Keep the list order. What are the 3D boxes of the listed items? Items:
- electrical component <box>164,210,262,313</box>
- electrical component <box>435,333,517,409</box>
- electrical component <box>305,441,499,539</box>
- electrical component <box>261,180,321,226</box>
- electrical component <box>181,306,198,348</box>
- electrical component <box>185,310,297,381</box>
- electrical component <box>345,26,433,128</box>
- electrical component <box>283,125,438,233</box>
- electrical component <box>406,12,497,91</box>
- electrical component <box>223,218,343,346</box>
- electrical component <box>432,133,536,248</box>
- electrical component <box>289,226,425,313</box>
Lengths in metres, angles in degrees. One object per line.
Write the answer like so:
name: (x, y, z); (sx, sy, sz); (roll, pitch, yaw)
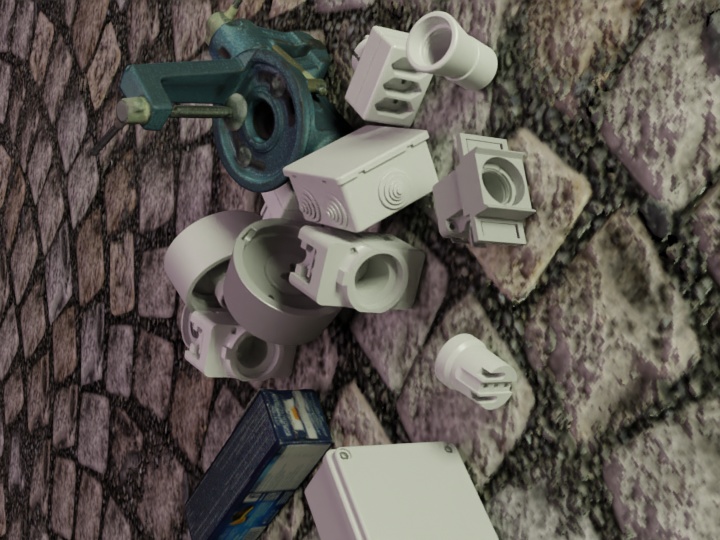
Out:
electrical component: (-0.124, 0.002, 1.019); (0.108, 0.108, 0.060); (-57, 48, 36)
electrical component: (0.082, 0.072, 0.752); (0.046, 0.040, 0.040); (34, 114, 47)
electrical component: (0.031, 0.180, 0.753); (0.056, 0.109, 0.108); (-60, 41, 38)
electrical component: (-0.067, -0.061, 0.989); (0.076, 0.047, 0.065); (-60, 41, 34)
electrical component: (-0.144, 0.054, 1.085); (0.078, 0.057, 0.058); (49, 126, 48)
electrical component: (-0.107, 0.070, 0.996); (0.056, 0.089, 0.050); (25, 107, 55)
electrical component: (0.018, -0.164, 0.871); (0.076, 0.047, 0.065); (54, 130, 45)
electrical component: (0.002, -0.072, 0.840); (0.100, 0.100, 0.048); (17, 132, 56)
electrical component: (0.069, -0.154, 0.774); (0.044, 0.065, 0.044); (-10, 74, 37)
electrical component: (-0.066, 0.015, 0.928); (0.060, 0.108, 0.108); (-59, 41, 44)
electrical component: (0.085, -0.052, 0.760); (0.064, 0.042, 0.081); (-33, 58, 53)
electrical component: (0.000, 0.000, 0.839); (0.056, 0.089, 0.050); (32, 113, 54)
